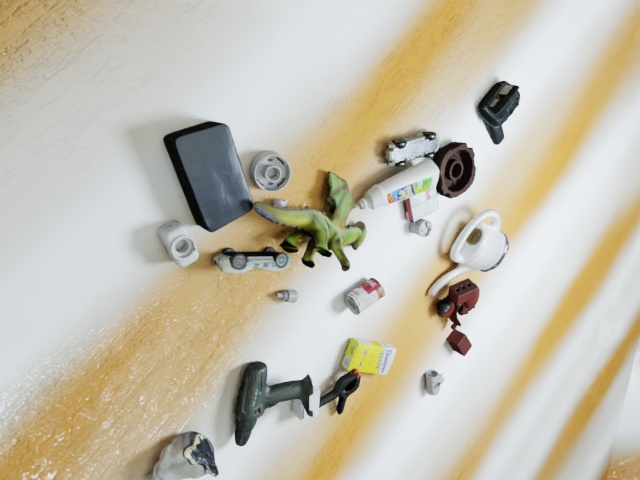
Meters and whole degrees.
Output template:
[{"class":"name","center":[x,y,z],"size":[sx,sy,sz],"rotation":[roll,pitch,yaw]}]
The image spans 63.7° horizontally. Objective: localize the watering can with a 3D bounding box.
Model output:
[{"class":"watering can","center":[0.506,0.056,1.727],"size":[0.223,0.106,0.344],"rotation":[19,107,-39]}]

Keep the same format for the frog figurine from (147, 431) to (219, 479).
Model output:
[{"class":"frog figurine","center":[-0.347,0.557,1.285],"size":[0.158,0.125,0.135],"rotation":[-31,138,18]}]

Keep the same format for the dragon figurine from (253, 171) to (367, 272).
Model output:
[{"class":"dragon figurine","center":[0.004,-0.067,1.338],"size":[0.404,0.122,0.247],"rotation":[44,54,-40]}]
